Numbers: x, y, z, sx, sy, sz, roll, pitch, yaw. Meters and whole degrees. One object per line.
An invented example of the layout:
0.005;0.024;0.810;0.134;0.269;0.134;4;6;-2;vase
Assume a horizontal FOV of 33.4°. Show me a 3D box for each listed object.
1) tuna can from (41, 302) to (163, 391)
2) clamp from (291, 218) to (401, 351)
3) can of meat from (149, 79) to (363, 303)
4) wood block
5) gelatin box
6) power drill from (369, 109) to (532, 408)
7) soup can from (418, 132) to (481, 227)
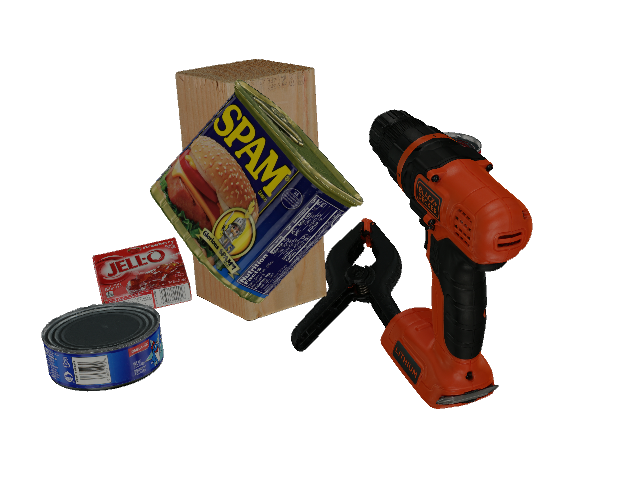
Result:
-0.158;0.077;0.781;0.086;0.034;0.086;-4;19;1;tuna can
0.049;0.050;1.073;0.120;0.171;0.039;12;-38;12;clamp
-0.039;-0.027;0.608;0.057;0.084;0.102;28;19;-53;can of meat
-0.060;-0.048;0.937;0.090;0.206;0.091;-16;23;-35;wood block
-0.183;0.037;1.089;0.089;0.030;0.073;-12;41;-12;gelatin box
0.082;0.013;0.783;0.057;0.188;0.185;-12;33;-18;power drill
0.151;-0.067;1.254;0.068;0.102;0.068;1;27;-1;soup can
